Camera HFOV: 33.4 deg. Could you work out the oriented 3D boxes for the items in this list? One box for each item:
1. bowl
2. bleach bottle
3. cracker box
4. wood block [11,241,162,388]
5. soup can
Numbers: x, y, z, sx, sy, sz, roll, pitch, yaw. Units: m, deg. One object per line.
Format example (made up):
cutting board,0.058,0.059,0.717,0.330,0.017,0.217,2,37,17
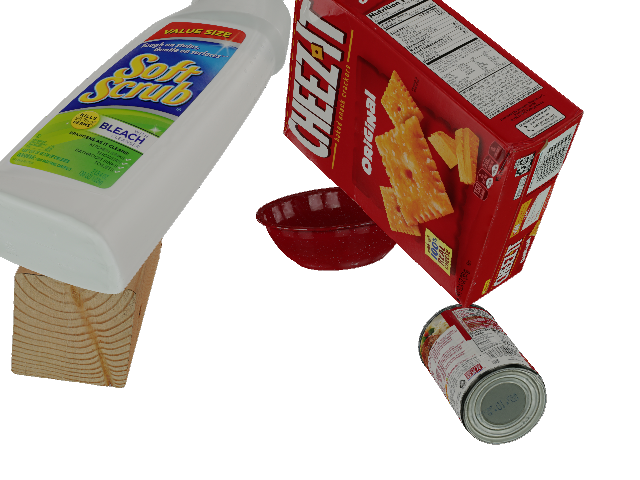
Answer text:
bowl,0.019,-0.010,1.063,0.162,0.055,0.162,-6,16,2
bleach bottle,-0.095,-0.085,0.642,0.103,0.250,0.068,17,-36,19
cracker box,0.065,-0.081,0.755,0.072,0.164,0.214,-30,60,-28
wood block,-0.185,0.021,0.883,0.090,0.091,0.206,9,27,-5
soup can,0.122,0.100,0.814,0.068,0.068,0.102,0,23,-14
